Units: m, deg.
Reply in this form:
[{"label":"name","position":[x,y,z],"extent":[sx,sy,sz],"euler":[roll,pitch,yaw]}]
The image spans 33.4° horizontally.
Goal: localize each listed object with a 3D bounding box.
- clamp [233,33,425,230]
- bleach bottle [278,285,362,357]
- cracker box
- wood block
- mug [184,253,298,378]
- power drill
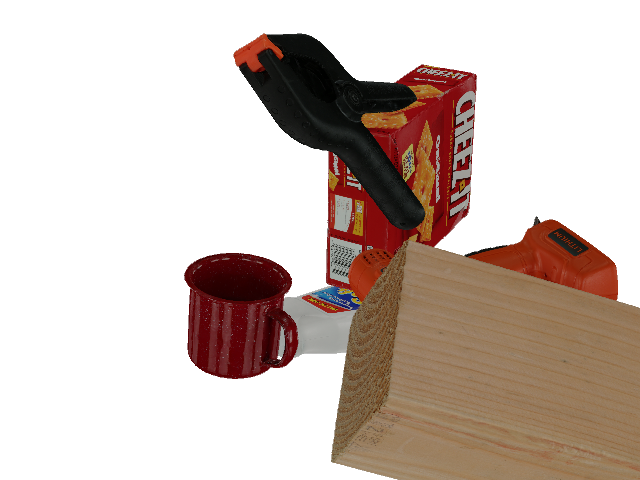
[{"label":"clamp","position":[0.014,-0.077,0.712],"extent":[0.171,0.120,0.039],"euler":[19,-42,-42]},{"label":"bleach bottle","position":[0.039,0.086,1.181],"extent":[0.250,0.068,0.103],"euler":[-13,31,-25]},{"label":"cracker box","position":[0.084,-0.064,1.046],"extent":[0.072,0.164,0.213],"euler":[14,29,26]},{"label":"wood block","position":[0.120,0.084,0.547],"extent":[0.206,0.090,0.090],"euler":[16,-35,-9]},{"label":"mug","position":[-0.065,0.072,0.932],"extent":[0.117,0.081,0.093],"euler":[24,31,32]},{"label":"power drill","position":[0.134,0.044,0.837],"extent":[0.187,0.057,0.185],"euler":[-11,28,-17]}]
